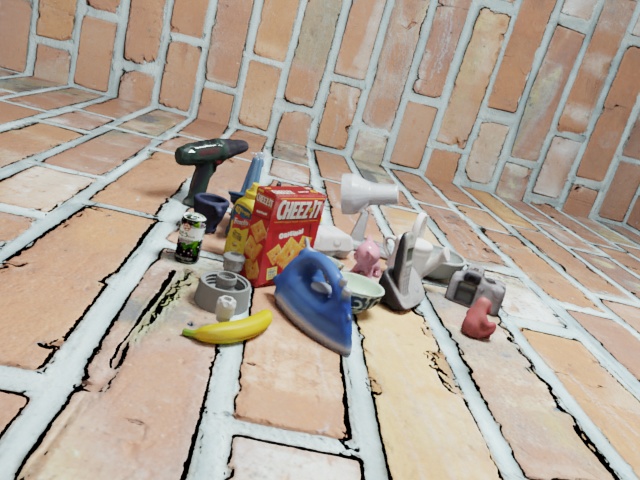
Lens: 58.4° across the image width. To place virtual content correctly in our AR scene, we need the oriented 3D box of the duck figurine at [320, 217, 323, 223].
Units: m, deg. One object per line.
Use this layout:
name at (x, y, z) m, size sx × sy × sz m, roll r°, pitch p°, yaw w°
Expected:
duck figurine at (-0.040, -0.054, 1.669) m, size 0.104 × 0.086 × 0.077 m, roll 13°, pitch 18°, yaw -7°

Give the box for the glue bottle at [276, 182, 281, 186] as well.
glue bottle at (-0.127, -0.068, 1.492) m, size 0.078 × 0.173 × 0.037 m, roll 2°, pitch 22°, yaw -37°

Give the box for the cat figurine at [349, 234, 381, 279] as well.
cat figurine at (0.125, 0.042, 1.464) m, size 0.067 × 0.118 × 0.128 m, roll 21°, pitch 18°, yaw 19°

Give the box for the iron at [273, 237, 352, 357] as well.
iron at (0.008, 0.102, 1.138) m, size 0.119 × 0.141 × 0.257 m, roll 3°, pitch 21°, yaw -34°

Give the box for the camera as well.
camera at (0.418, 0.117, 1.514) m, size 0.143 × 0.101 × 0.137 m, roll 20°, pitch 18°, yaw 15°

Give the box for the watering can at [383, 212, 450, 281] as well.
watering can at (0.253, 0.023, 1.505) m, size 0.173 × 0.194 × 0.101 m, roll 15°, pitch 17°, yaw 0°

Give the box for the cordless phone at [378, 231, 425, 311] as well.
cordless phone at (0.209, 0.065, 1.350) m, size 0.094 × 0.185 × 0.148 m, roll 24°, pitch 19°, yaw 25°

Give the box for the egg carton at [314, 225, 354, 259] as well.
egg carton at (0.014, 0.006, 1.561) m, size 0.151 × 0.069 × 0.107 m, roll 2°, pitch 22°, yaw -37°

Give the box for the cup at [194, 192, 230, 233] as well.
cup at (-0.280, -0.060, 1.468) m, size 0.092 × 0.095 × 0.117 m, roll 5°, pitch 20°, yaw -31°

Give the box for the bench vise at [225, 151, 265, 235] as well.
bench vise at (-0.178, -0.118, 1.523) m, size 0.122 × 0.220 × 0.207 m, roll 10°, pitch 18°, yaw -18°

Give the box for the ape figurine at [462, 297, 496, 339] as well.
ape figurine at (0.365, 0.174, 1.306) m, size 0.076 × 0.092 × 0.077 m, roll 6°, pitch 20°, yaw -27°

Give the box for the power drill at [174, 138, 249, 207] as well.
power drill at (-0.321, -0.199, 1.669) m, size 0.230 × 0.208 × 0.075 m, roll -3°, pitch 25°, yaw -46°

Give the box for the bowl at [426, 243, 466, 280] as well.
bowl at (0.326, 0.068, 1.629) m, size 0.167 × 0.075 × 0.167 m, roll 14°, pitch 17°, yaw -4°

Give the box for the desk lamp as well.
desk lamp at (0.139, -0.078, 1.685) m, size 0.203 × 0.213 × 0.118 m, roll 17°, pitch 17°, yaw 4°
